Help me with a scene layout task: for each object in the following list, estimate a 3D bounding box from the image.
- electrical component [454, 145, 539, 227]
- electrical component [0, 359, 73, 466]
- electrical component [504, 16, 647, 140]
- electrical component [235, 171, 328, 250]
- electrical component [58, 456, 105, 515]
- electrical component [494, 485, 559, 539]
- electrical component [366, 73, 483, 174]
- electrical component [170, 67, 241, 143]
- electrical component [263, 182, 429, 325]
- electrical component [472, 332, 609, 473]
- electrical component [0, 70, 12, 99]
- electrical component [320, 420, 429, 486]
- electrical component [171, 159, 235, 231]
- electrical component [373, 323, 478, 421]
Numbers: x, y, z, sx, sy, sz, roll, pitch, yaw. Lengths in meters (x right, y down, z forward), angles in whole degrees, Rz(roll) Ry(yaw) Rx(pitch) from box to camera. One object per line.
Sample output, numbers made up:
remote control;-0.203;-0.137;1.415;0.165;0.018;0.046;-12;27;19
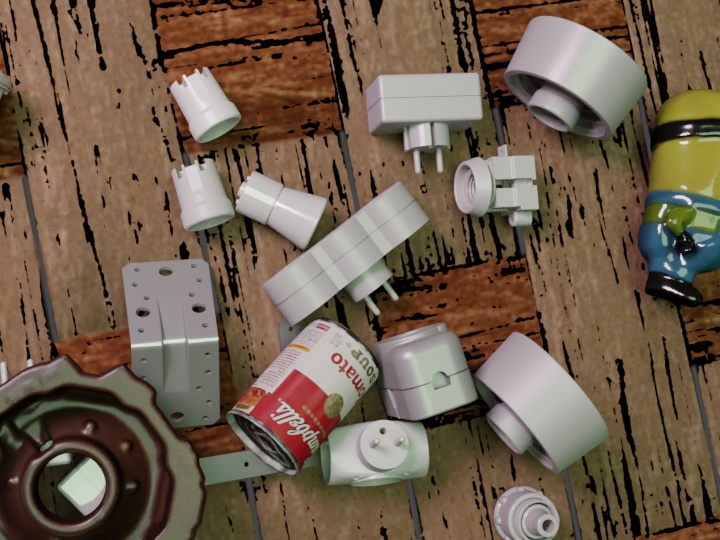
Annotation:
electrical component;0.110;-0.068;0.872;0.055;0.048;0.066;-3;86;-21
electrical component;-0.244;0.103;0.775;0.066;0.047;0.076;-5;86;-13
electrical component;0.167;-0.146;0.862;0.108;0.108;0.060;33;85;-8
electrical component;-0.063;-0.049;0.833;0.065;0.044;0.044;25;80;-5
electrical component;-0.170;0.152;0.788;0.077;0.047;0.065;-44;95;-13
electrical component;0.136;0.196;0.845;0.048;0.062;0.048;1;85;-13
electrical component;0.052;-0.114;0.861;0.083;0.047;0.075;-4;86;-13
electrical component;-0.120;-0.127;0.829;0.040;0.040;0.046;-30;86;-13
electrical component;0.000;0.000;0.837;0.138;0.052;0.073;-38;94;-13
electrical component;0.132;0.108;0.832;0.060;0.108;0.108;-40;94;-7
electrical component;-0.296;-0.131;0.769;0.080;0.080;0.051;22;86;-10
electrical component;0.014;0.136;0.815;0.077;0.079;0.044;-2;72;-13
electrical component;-0.121;-0.057;0.822;0.040;0.040;0.046;-17;84;-14
electrical component;0.046;0.077;0.818;0.054;0.095;0.059;-18;89;-13
